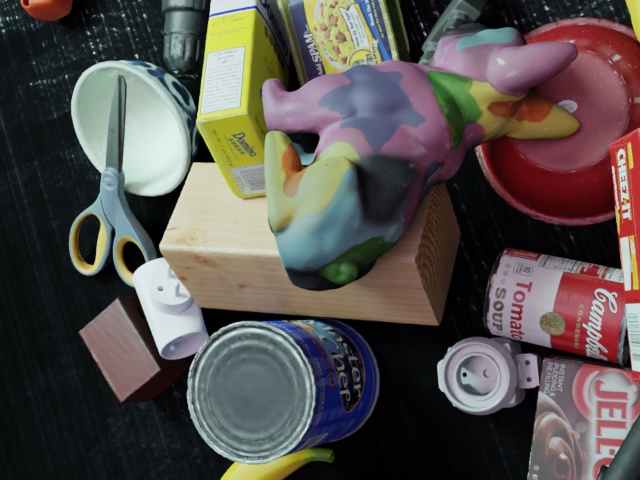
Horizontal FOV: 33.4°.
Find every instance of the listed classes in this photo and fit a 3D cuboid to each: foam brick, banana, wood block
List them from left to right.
[{"bbox_3d":[-0.160,0.095,0.926,0.051,0.053,0.078,-39,74,15],"label":"foam brick"},{"bbox_3d":[-0.067,0.238,0.888,0.070,0.037,0.198,36,100,22],"label":"banana"},{"bbox_3d":[-0.005,0.002,0.833,0.206,0.090,0.090,2,55,22],"label":"wood block"}]

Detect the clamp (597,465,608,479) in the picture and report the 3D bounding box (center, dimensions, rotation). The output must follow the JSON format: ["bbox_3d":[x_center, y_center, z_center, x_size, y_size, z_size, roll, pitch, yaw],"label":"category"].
[{"bbox_3d":[0.163,0.240,0.770,0.120,0.039,0.171,-3,103,31],"label":"clamp"}]

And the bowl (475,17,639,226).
[{"bbox_3d":[0.186,-0.092,0.794,0.162,0.055,0.162,-1,86,22],"label":"bowl"}]

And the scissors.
[{"bbox_3d":[-0.163,-0.036,0.913,0.096,0.016,0.202,34,126,7],"label":"scissors"}]

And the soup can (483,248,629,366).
[{"bbox_3d":[0.179,0.047,0.782,0.102,0.068,0.068,12,91,23],"label":"soup can"}]

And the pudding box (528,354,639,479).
[{"bbox_3d":[0.204,0.146,0.781,0.090,0.039,0.113,7,90,21],"label":"pudding box"}]

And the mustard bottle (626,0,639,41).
[{"bbox_3d":[0.282,-0.162,0.757,0.192,0.058,0.096,33,93,21],"label":"mustard bottle"}]

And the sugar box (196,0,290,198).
[{"bbox_3d":[-0.055,-0.128,0.832,0.048,0.093,0.176,-7,52,14],"label":"sugar box"}]

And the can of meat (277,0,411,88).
[{"bbox_3d":[0.022,-0.166,0.853,0.084,0.057,0.102,-11,106,19],"label":"can of meat"}]

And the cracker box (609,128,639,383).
[{"bbox_3d":[0.308,0.004,0.691,0.213,0.072,0.164,-4,85,-1],"label":"cracker box"}]

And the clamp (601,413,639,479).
[{"bbox_3d":[0.276,0.096,0.738,0.164,0.036,0.210,11,73,-7],"label":"clamp"}]

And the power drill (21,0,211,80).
[{"bbox_3d":[-0.172,-0.234,0.949,0.188,0.057,0.184,4,85,19],"label":"power drill"}]

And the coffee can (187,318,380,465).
[{"bbox_3d":[-0.024,0.112,0.822,0.103,0.140,0.103,-1,87,22],"label":"coffee can"}]
